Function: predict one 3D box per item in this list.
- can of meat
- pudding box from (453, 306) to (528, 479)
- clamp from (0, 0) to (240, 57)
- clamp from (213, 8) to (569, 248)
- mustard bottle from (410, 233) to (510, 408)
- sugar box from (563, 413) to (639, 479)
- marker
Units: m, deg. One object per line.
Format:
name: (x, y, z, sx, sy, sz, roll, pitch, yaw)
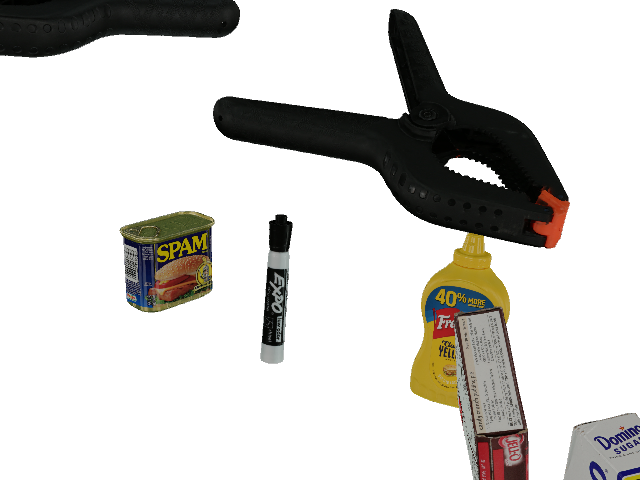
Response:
can of meat: (-0.162, 0.022, 1.146, 0.058, 0.084, 0.101, 18, 25, 41)
pudding box: (0.118, 0.116, 0.734, 0.039, 0.090, 0.113, -7, 42, 2)
clamp: (-0.148, -0.145, 0.643, 0.171, 0.039, 0.120, -11, 31, -29)
clamp: (0.050, -0.058, 0.625, 0.164, 0.036, 0.210, -27, 52, -25)
mustard bottle: (0.158, 0.086, 1.174, 0.096, 0.192, 0.058, 12, 15, 21)
sugar box: (0.176, 0.170, 0.502, 0.048, 0.093, 0.176, -9, 28, -21)
marker: (-0.035, 0.039, 0.855, 0.020, 0.121, 0.020, 4, 13, -1)
